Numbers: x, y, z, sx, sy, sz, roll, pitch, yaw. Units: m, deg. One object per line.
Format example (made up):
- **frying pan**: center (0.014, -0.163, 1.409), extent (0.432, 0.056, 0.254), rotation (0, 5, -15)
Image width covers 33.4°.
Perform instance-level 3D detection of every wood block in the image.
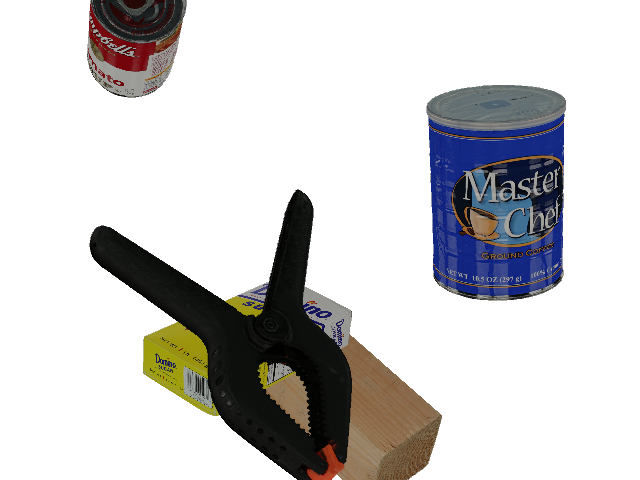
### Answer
- **wood block**: center (0.019, 0.168, 1.136), extent (0.090, 0.090, 0.206), rotation (-27, 53, -33)

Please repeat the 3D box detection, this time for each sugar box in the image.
- **sugar box**: center (-0.062, 0.089, 0.955), extent (0.093, 0.048, 0.175), rotation (25, 34, 34)

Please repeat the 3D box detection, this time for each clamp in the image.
- **clamp**: center (-0.048, 0.060, 0.678), extent (0.164, 0.210, 0.036), rotation (-6, -31, -28)

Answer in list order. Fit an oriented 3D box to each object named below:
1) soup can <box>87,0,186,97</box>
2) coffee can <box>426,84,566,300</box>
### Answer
- **soup can**: center (-0.140, -0.158, 0.801), extent (0.068, 0.068, 0.102), rotation (0, -16, -14)
- **coffee can**: center (0.135, -0.039, 0.819), extent (0.103, 0.140, 0.103), rotation (-4, 22, 1)
